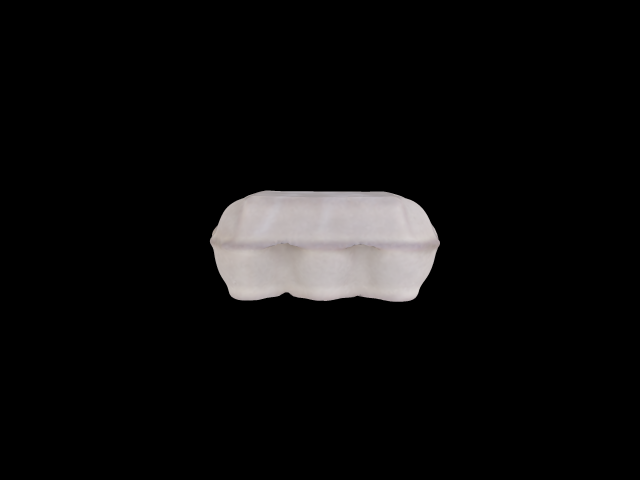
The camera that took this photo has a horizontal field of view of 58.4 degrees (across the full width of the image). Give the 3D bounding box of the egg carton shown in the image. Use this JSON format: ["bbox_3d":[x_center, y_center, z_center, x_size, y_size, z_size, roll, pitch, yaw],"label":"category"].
[{"bbox_3d":[0.004,0.001,0.400,0.150,0.069,0.107,0,7,0],"label":"egg carton"}]
